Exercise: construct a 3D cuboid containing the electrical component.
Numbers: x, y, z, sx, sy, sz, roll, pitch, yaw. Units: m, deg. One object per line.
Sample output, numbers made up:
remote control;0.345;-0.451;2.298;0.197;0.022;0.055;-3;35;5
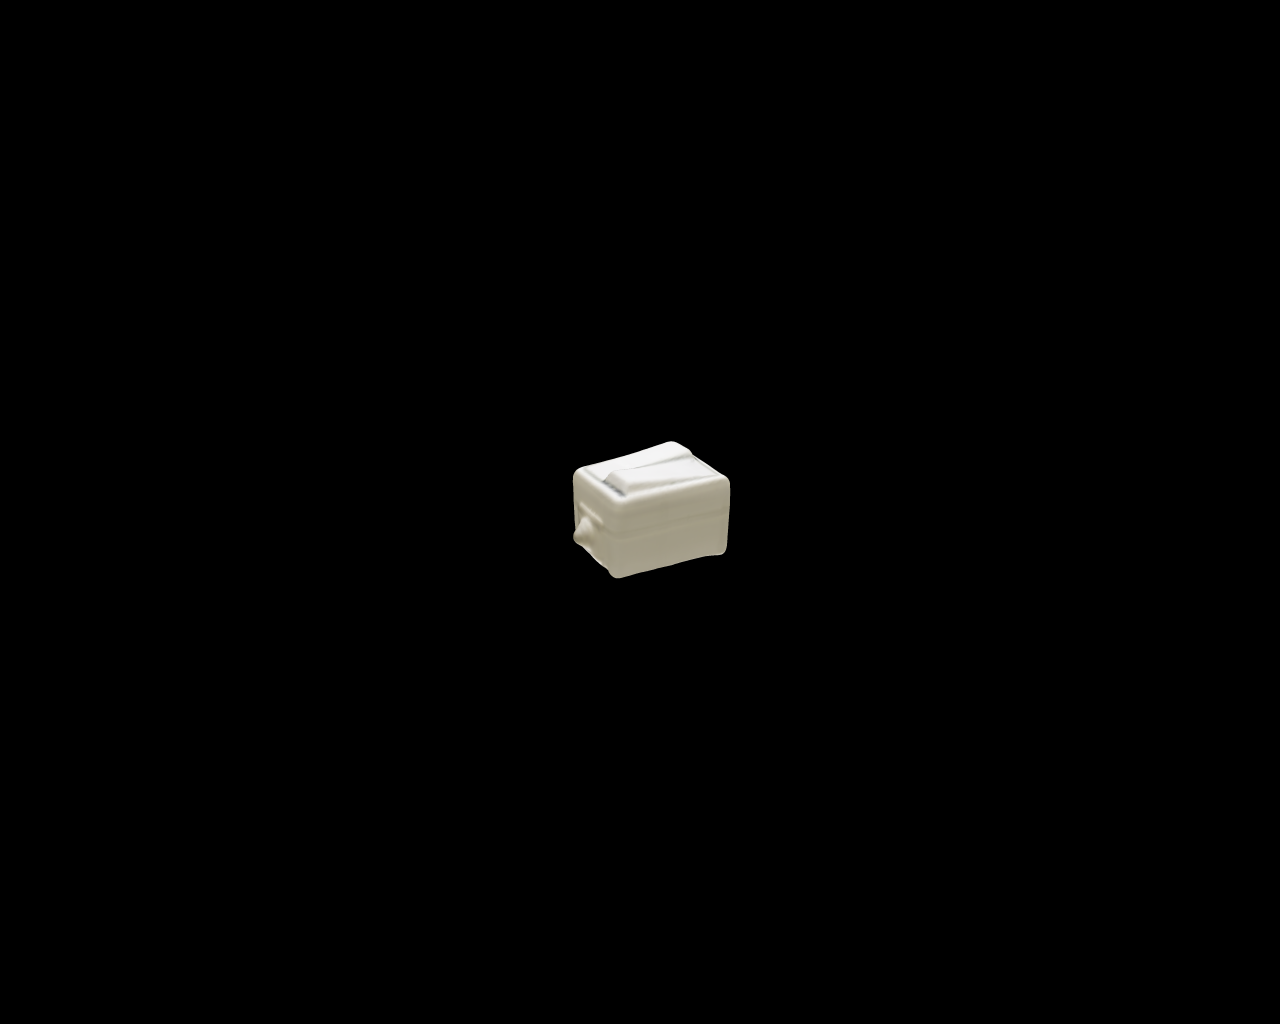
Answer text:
electrical component;0.001;-0.003;0.650;0.096;0.061;0.062;-12;28;-25
